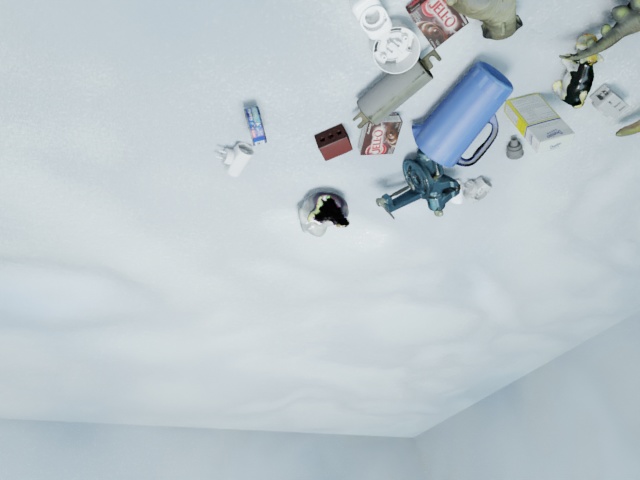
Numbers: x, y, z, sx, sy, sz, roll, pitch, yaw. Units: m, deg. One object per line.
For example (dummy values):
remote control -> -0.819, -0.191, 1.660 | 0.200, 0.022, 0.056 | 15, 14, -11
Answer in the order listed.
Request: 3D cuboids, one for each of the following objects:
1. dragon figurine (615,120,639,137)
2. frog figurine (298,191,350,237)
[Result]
dragon figurine -> 0.990, -0.433, 1.365 | 0.410, 0.125, 0.238 | -20, 124, 2
frog figurine -> 0.004, -0.073, 1.453 | 0.138, 0.123, 0.158 | -13, 179, -16
